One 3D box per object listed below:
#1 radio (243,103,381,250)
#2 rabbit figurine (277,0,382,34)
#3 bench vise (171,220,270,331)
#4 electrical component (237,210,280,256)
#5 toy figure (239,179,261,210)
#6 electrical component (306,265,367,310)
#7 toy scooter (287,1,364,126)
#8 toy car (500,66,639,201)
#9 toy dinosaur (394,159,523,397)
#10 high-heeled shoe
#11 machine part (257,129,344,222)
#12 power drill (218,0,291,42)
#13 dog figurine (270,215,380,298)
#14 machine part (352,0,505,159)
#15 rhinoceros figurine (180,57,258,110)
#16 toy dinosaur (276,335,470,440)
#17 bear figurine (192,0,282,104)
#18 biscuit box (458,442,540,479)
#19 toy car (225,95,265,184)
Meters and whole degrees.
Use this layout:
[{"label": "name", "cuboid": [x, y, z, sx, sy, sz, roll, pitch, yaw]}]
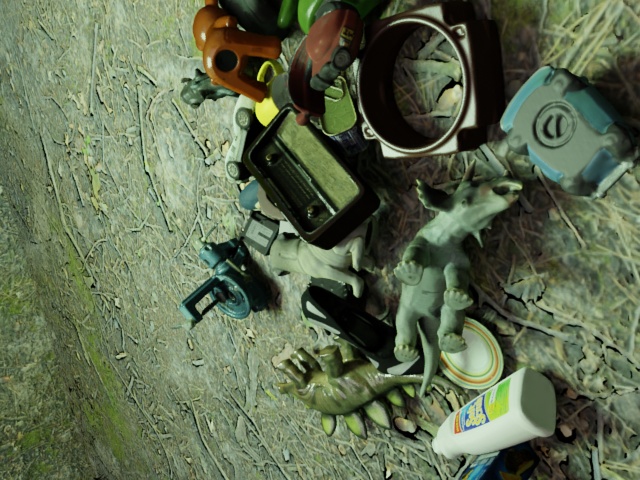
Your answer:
[{"label": "radio", "cuboid": [-0.020, -0.100, 0.873, 0.131, 0.073, 0.230, -44, 60, 12]}, {"label": "rabbit figurine", "cuboid": [0.002, -0.393, 0.840, 0.159, 0.121, 0.170, -52, 50, 51]}, {"label": "bench vise", "cuboid": [-0.229, 0.102, 1.184, 0.129, 0.240, 0.223, -28, 102, 44]}, {"label": "electrical component", "cuboid": [-0.102, -0.004, 1.109, 0.119, 0.047, 0.074, 33, 102, 16]}, {"label": "toy figure", "cuboid": [-0.108, -0.111, 1.090, 0.154, 0.058, 0.064, -29, 91, 43]}, {"label": "electrical component", "cuboid": [0.031, 0.107, 1.041, 0.115, 0.058, 0.134, 23, 121, 40]}, {"label": "toy scooter", "cuboid": [-0.001, -0.243, 0.777, 0.184, 0.075, 0.135, -32, 47, 55]}, {"label": "toy car", "cuboid": [0.304, -0.125, 0.628, 0.162, 0.103, 0.109, 54, 134, 30]}, {"label": "toy dinosaur", "cuboid": [0.178, 0.059, 0.818, 0.131, 0.192, 0.404, 16, 137, 11]}, {"label": "high-heeled shoe", "cuboid": [0.084, 0.149, 0.927, 0.249, 0.086, 0.145, 12, 141, 23]}, {"label": "machine part", "cuboid": [-0.034, -0.115, 0.966, 0.180, 0.056, 0.179, -4, 82, 31]}, {"label": "power drill", "cuboid": [-0.134, -0.459, 0.918, 0.232, 0.086, 0.207, 51, 151, 10]}, {"label": "dog figurine", "cuboid": [-0.003, 0.000, 0.937, 0.191, 0.121, 0.172, 13, 117, 16]}, {"label": "machine part", "cuboid": [0.147, -0.219, 0.762, 0.201, 0.087, 0.201, 4, 108, 45]}, {"label": "rhinoceros figurine", "cuboid": [-0.196, -0.307, 1.056, 0.190, 0.112, 0.073, -9, 103, 39]}, {"label": "toy dinosaur", "cuboid": [0.064, 0.283, 1.057, 0.471, 0.105, 0.198, -25, 96, 45]}, {"label": "bear figurine", "cuboid": [-0.154, -0.338, 0.935, 0.196, 0.132, 0.120, -110, 38, -51]}, {"label": "biscuit box", "cuboid": [0.258, 0.371, 0.814, 0.063, 0.202, 0.059, 55, 135, 11]}, {"label": "toy car", "cuboid": [-0.144, -0.201, 1.074, 0.056, 0.073, 0.201, 38, 130, 24]}]
